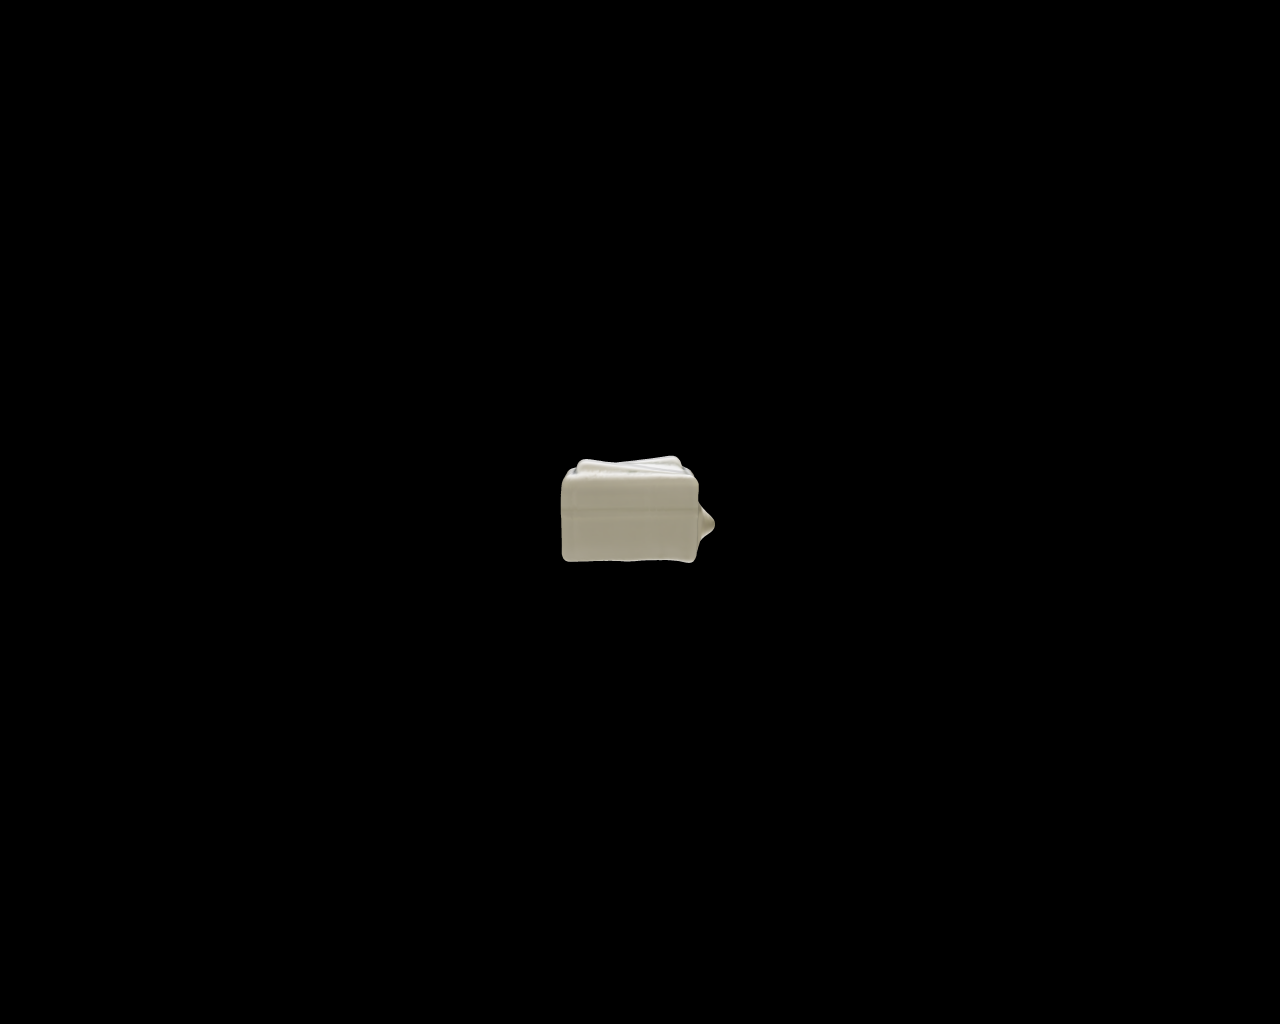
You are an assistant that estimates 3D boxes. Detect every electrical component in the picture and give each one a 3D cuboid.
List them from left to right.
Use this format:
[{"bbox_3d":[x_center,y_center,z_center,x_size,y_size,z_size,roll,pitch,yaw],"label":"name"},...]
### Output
[{"bbox_3d":[0.001,-0.003,0.650,0.096,0.061,0.062,0,8,0],"label":"electrical component"}]
